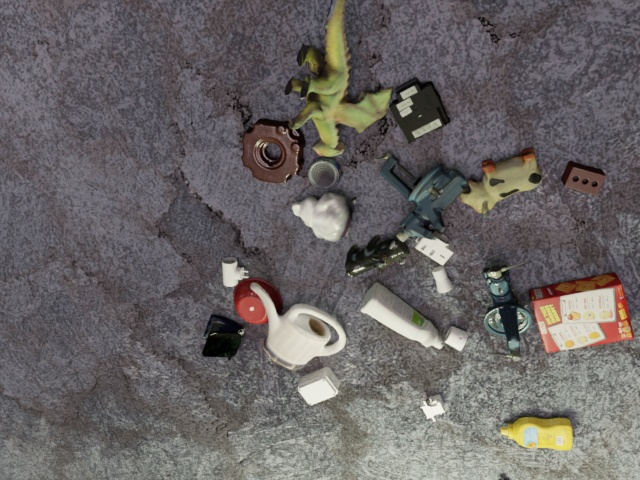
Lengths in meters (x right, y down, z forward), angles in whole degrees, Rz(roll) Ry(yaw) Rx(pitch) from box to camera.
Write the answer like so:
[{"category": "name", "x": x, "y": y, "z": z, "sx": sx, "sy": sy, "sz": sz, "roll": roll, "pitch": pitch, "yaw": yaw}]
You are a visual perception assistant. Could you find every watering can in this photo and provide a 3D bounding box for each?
[{"category": "watering can", "x": -0.094, "y": 0.260, "z": 1.521, "sx": 0.346, "sy": 0.106, "sz": 0.221, "roll": 30, "pitch": 118, "yaw": -15}]

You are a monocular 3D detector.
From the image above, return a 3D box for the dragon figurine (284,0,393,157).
[{"category": "dragon figurine", "x": 0.059, "y": -0.358, "z": 1.217, "sx": 0.242, "sy": 0.125, "sz": 0.402, "roll": 10, "pitch": 130, "yaw": -26}]

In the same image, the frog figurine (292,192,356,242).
[{"category": "frog figurine", "x": 0.004, "y": -0.068, "z": 1.361, "sx": 0.159, "sy": 0.126, "sz": 0.134, "roll": 14, "pitch": 137, "yaw": -5}]
